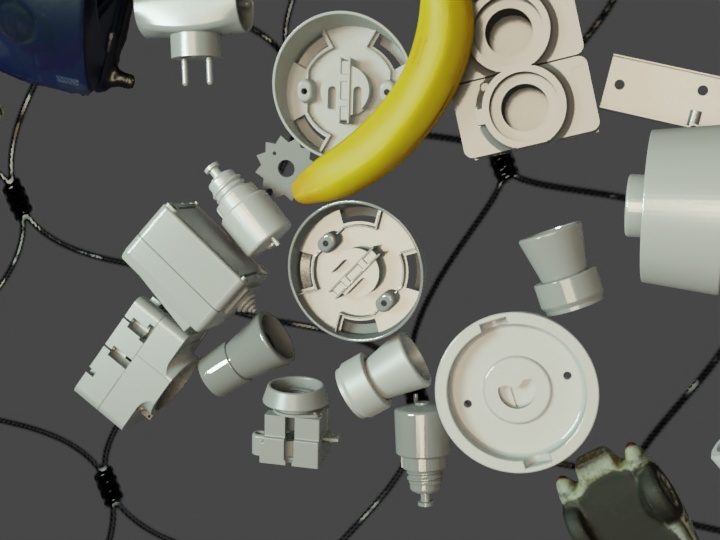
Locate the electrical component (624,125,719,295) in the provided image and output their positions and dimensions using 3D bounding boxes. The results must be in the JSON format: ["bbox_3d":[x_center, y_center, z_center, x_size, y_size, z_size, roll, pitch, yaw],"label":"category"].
[{"bbox_3d":[0.202,-0.040,0.688,0.060,0.108,0.108,4,95,18],"label":"electrical component"}]

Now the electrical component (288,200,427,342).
[{"bbox_3d":[0.000,0.000,0.754,0.099,0.064,0.099,1,95,12],"label":"electrical component"}]

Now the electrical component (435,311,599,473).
[{"bbox_3d":[0.109,0.079,0.739,0.108,0.060,0.108,1,95,12],"label":"electrical component"}]

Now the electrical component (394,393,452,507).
[{"bbox_3d":[0.046,0.129,0.767,0.040,0.040,0.078,-2,94,12],"label":"electrical component"}]

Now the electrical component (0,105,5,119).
[{"bbox_3d":[-0.311,-0.120,0.823,0.081,0.043,0.043,-1,94,12],"label":"electrical component"}]

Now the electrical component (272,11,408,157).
[{"bbox_3d":[-0.008,-0.125,0.746,0.099,0.064,0.099,1,95,12],"label":"electrical component"}]

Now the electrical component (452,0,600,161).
[{"bbox_3d":[0.101,-0.156,0.721,0.089,0.062,0.150,-12,92,13],"label":"electrical component"}]

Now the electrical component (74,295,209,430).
[{"bbox_3d":[-0.159,0.069,0.802,0.056,0.050,0.089,38,101,7],"label":"electrical component"}]

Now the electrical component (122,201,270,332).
[{"bbox_3d":[-0.116,0.004,0.781,0.096,0.062,0.061,44,102,6],"label":"electrical component"}]

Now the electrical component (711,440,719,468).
[{"bbox_3d":[0.308,0.108,0.702,0.138,0.052,0.073,-41,85,12],"label":"electrical component"}]

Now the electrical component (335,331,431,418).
[{"bbox_3d":[0.016,0.075,0.767,0.055,0.045,0.045,-30,88,14],"label":"electrical component"}]

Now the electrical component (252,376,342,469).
[{"bbox_3d":[-0.047,0.110,0.784,0.066,0.048,0.055,4,103,12],"label":"electrical component"}]

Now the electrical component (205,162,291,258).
[{"bbox_3d":[-0.084,-0.045,0.781,0.040,0.040,0.078,-40,85,12],"label":"electrical component"}]

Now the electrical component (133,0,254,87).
[{"bbox_3d":[-0.119,-0.173,0.777,0.077,0.043,0.079,-1,95,12],"label":"electrical component"}]

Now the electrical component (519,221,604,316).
[{"bbox_3d":[0.138,-0.001,0.734,0.045,0.045,0.055,-19,91,13],"label":"electrical component"}]

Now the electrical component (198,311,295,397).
[{"bbox_3d":[-0.086,0.065,0.791,0.065,0.044,0.044,-32,87,17],"label":"electrical component"}]
